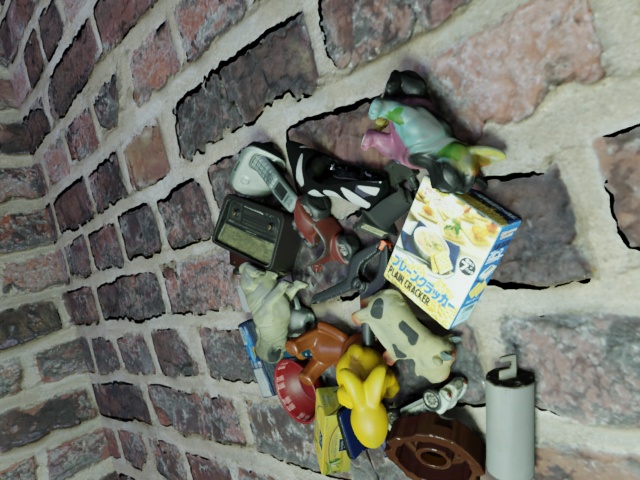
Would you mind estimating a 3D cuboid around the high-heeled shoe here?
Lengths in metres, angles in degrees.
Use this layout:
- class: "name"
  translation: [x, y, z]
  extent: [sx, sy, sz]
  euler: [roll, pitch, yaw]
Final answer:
- class: "high-heeled shoe"
  translation: [0.027, -0.140, 1.036]
  extent: [0.249, 0.086, 0.145]
  euler: [42, 150, 10]

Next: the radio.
- class: "radio"
  translation: [-0.145, -0.021, 1.242]
  extent: [0.230, 0.073, 0.131]
  euler: [21, 97, 40]

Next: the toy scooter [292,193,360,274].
- class: "toy scooter"
  translation: [-0.002, -0.003, 1.134]
  extent: [0.184, 0.075, 0.135]
  euler: [52, 134, 18]

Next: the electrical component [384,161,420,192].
- class: "electrical component"
  translation: [0.145, -0.125, 0.970]
  extent: [0.063, 0.021, 0.094]
  euler: [-28, 81, 49]

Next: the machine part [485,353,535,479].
- class: "machine part"
  translation: [0.310, 0.299, 0.873]
  extent: [0.079, 0.079, 0.243]
  euler: [7, 106, 47]

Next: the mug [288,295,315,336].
- class: "mug"
  translation: [-0.064, 0.177, 1.260]
  extent: [0.107, 0.081, 0.109]
  euler: [7, 98, 37]

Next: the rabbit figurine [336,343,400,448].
- class: "rabbit figurine"
  translation: [0.091, 0.283, 0.980]
  extent: [0.173, 0.122, 0.162]
  euler: [-91, -3, -47]

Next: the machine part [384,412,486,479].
- class: "machine part"
  translation: [0.208, 0.379, 0.968]
  extent: [0.180, 0.056, 0.179]
  euler: [13, 134, 14]

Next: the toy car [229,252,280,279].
- class: "toy car"
  translation: [-0.153, 0.046, 1.330]
  extent: [0.202, 0.053, 0.089]
  euler: [1, 98, 43]

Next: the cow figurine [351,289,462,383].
- class: "cow figurine"
  translation: [0.162, 0.169, 0.955]
  extent: [0.195, 0.085, 0.127]
  euler: [51, 132, -1]

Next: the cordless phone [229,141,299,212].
- class: "cordless phone"
  translation: [-0.115, -0.120, 1.220]
  extent: [0.184, 0.089, 0.146]
  euler: [54, 135, 17]

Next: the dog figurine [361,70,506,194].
- class: "dog figurine"
  translation: [0.185, -0.165, 0.859]
  extent: [0.219, 0.191, 0.108]
  euler: [26, 142, 6]

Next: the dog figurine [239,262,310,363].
- class: "dog figurine"
  translation: [-0.131, 0.159, 1.191]
  extent: [0.173, 0.121, 0.190]
  euler: [24, 96, 36]

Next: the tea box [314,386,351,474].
- class: "tea box"
  translation: [0.029, 0.421, 1.195]
  extent: [0.098, 0.068, 0.169]
  euler: [-116, 26, -65]

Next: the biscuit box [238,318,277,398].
- class: "biscuit box"
  translation: [-0.145, 0.299, 1.390]
  extent: [0.059, 0.063, 0.202]
  euler: [-30, 78, 49]

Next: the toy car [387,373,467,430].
- class: "toy car"
  translation: [0.196, 0.308, 1.002]
  extent: [0.056, 0.073, 0.201]
  euler: [57, 136, 14]

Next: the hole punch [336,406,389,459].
- class: "hole punch"
  translation: [0.107, 0.373, 1.097]
  extent: [0.092, 0.116, 0.142]
  euler: [-19, 91, 32]

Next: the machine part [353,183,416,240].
- class: "machine part"
  translation: [0.125, -0.046, 0.977]
  extent: [0.139, 0.084, 0.039]
  euler: [-46, 27, 48]

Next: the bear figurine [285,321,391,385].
- class: "bear figurine"
  translation: [0.041, 0.241, 1.121]
  extent: [0.196, 0.132, 0.120]
  euler: [4, 121, 53]

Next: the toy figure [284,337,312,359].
- class: "toy figure"
  translation: [-0.054, 0.253, 1.279]
  extent: [0.155, 0.064, 0.058]
  euler: [-8, 58, 45]
